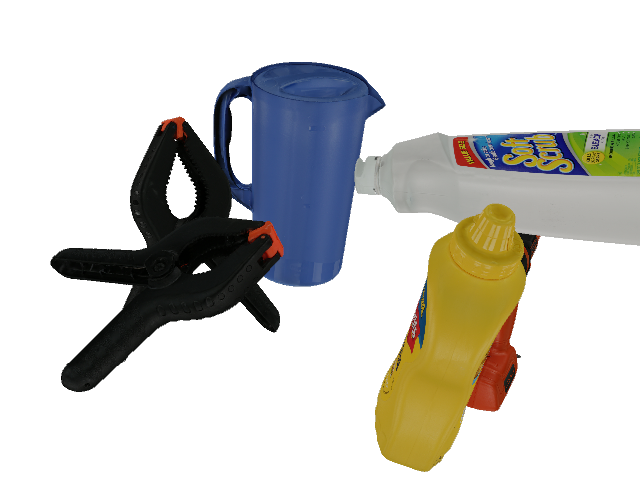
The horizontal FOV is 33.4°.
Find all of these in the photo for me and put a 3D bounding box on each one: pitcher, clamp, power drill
[{"bbox_3d":[-0.030,-0.075,1.220,0.144,0.243,0.149,-20,36,-40],"label":"pitcher"},{"bbox_3d":[-0.109,-0.002,0.940,0.164,0.210,0.036,-1,0,-33],"label":"clamp"},{"bbox_3d":[0.176,0.075,1.077,0.057,0.188,0.184,16,28,18],"label":"power drill"},{"bbox_3d":[-0.108,0.037,0.728,0.171,0.120,0.039,-16,-35,11],"label":"clamp"}]

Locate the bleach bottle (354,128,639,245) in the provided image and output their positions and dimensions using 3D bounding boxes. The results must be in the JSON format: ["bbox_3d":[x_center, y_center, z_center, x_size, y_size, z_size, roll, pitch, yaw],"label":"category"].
[{"bbox_3d":[0.148,-0.042,0.810,0.251,0.068,0.102,2,36,17],"label":"bleach bottle"}]

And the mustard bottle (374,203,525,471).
[{"bbox_3d":[0.082,0.052,0.652,0.058,0.192,0.096,19,44,5],"label":"mustard bottle"}]
